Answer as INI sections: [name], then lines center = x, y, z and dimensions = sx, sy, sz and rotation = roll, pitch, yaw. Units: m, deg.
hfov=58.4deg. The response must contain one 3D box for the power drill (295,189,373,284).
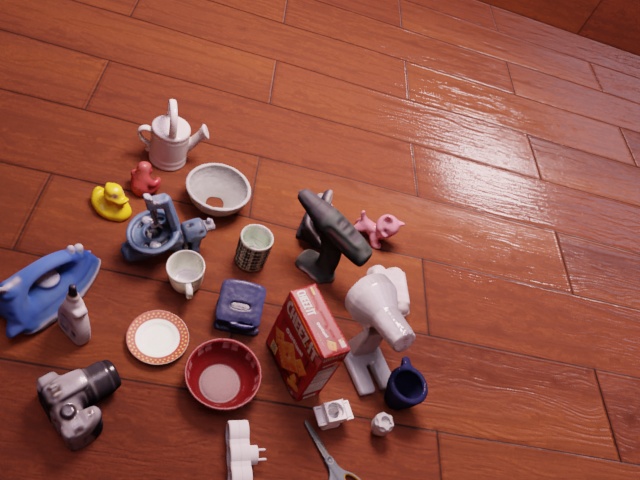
[power drill]
center = 0.013, 0.005, 1.415
dimensions = 0.229, 0.208, 0.076
rotation = 37, 49, 9

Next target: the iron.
[iron]
center = -0.555, 0.075, 1.174
dimensions = 0.118, 0.141, 0.259
rotation = 37, 49, 10

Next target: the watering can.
[watering can]
center = -0.382, -0.283, 1.500
dimensions = 0.173, 0.194, 0.100
rotation = -17, 61, -32

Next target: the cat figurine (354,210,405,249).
[cat figurine]
center = 0.162, -0.041, 1.574
dimensions = 0.128, 0.117, 0.067
rotation = 26, 48, 0

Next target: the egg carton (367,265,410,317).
[egg carton]
center = 0.172, 0.133, 1.469
dimensions = 0.107, 0.069, 0.150
rotation = 8, 50, -16

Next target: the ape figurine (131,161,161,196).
[ape figurine]
center = -0.443, -0.161, 1.444
dimensions = 0.077, 0.092, 0.076
rotation = 33, 48, 7

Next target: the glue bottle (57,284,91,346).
[glue bottle]
center = -0.485, 0.139, 1.129
dimensions = 0.078, 0.173, 0.037
rotation = 42, 50, 15

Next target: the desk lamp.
[desk lamp]
center = 0.129, 0.210, 1.292
dimensions = 0.118, 0.213, 0.203
rotation = -9, 57, -27

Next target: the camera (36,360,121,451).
[camera]
center = -0.439, 0.291, 1.073
dimensions = 0.137, 0.100, 0.143
rotation = -27, 66, -36

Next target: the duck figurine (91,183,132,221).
[duck figurine]
center = -0.502, -0.104, 1.378
dimensions = 0.104, 0.086, 0.078
rotation = 34, 48, 7

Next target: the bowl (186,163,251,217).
[bowl]
center = -0.268, -0.118, 1.492
dimensions = 0.168, 0.074, 0.167
rotation = 11, 50, -13

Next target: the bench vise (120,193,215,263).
[bench vise]
center = -0.345, -0.044, 1.303
dimensions = 0.208, 0.219, 0.121
rotation = -29, 67, -37

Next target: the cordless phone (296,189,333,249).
[cordless phone]
center = 0.013, -0.081, 1.501
dimensions = 0.094, 0.185, 0.147
rotation = 20, 48, -5

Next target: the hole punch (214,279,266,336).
[hole punch]
center = -0.179, 0.153, 1.296
dimensions = 0.109, 0.091, 0.101
rotation = 12, 49, -12

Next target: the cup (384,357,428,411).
[cup]
center = 0.183, 0.332, 1.294
dimensions = 0.092, 0.095, 0.117
rotation = 12, 49, -13
